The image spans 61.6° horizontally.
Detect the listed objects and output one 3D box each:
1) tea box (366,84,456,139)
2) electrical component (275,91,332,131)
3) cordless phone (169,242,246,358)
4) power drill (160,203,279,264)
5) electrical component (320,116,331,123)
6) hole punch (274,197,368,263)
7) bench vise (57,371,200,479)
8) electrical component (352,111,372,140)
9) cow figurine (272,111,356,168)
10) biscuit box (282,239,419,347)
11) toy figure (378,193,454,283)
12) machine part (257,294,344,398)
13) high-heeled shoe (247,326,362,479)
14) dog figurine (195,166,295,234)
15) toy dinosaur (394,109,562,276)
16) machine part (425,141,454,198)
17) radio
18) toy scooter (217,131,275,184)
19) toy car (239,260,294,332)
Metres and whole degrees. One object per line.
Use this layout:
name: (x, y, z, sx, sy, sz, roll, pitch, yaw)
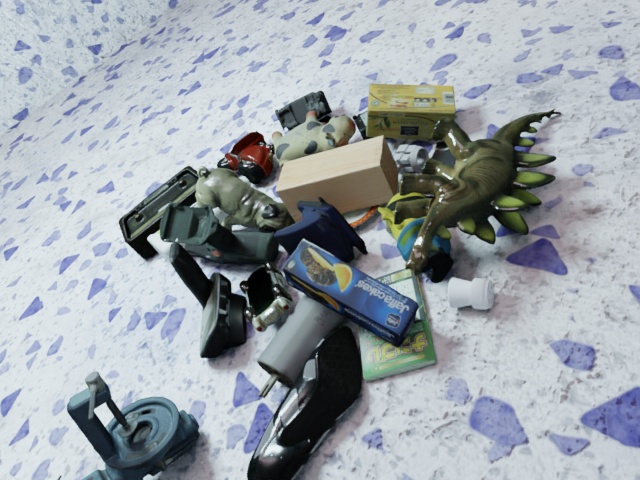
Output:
tea box: (0.179, -0.255, 1.067, 0.170, 0.068, 0.098, 4, 48, 7)
electrical component: (-0.036, -0.303, 1.268, 0.115, 0.058, 0.134, -21, 9, 11)
cordless phone: (-0.204, 0.099, 0.919, 0.089, 0.184, 0.147, -19, 42, 10)
power drill: (-0.209, 0.000, 1.014, 0.232, 0.207, 0.086, 4, 70, 23)
electrical component: (0.017, -0.267, 1.262, 0.094, 0.021, 0.063, -38, 40, -5)
hole punch: (-0.002, -0.003, 0.935, 0.116, 0.142, 0.092, 5, 50, 54)
bench vise: (-0.294, 0.288, 0.764, 0.224, 0.240, 0.129, -25, 34, -15)
electrical component: (0.121, -0.239, 1.146, 0.075, 0.047, 0.119, -29, 41, 6)
cow figurine: (-0.011, -0.213, 1.174, 0.195, 0.085, 0.127, -23, 53, 22)
biscuit box: (0.044, 0.077, 0.790, 0.203, 0.062, 0.059, 28, 67, 19)
toy figure: (0.162, -0.010, 0.870, 0.089, 0.082, 0.180, -23, 36, -3)
machine part: (-0.019, 0.141, 0.838, 0.079, 0.079, 0.243, 16, 60, 42)
high-heeled shoe: (-0.022, 0.238, 0.775, 0.145, 0.086, 0.249, -44, 9, 38)
dog figurine: (-0.148, -0.081, 1.079, 0.191, 0.172, 0.121, 4, 63, 45)
toy dinosaur: (0.258, -0.105, 0.848, 0.199, 0.105, 0.471, 25, 54, 17)
machine part: (0.218, -0.128, 0.982, 0.084, 0.039, 0.139, -1, 51, 39)
radio: (-0.358, -0.070, 1.271, 0.229, 0.073, 0.131, -39, 41, -7)
toy scooter: (-0.158, -0.203, 1.276, 0.184, 0.075, 0.135, 18, 61, 48)
toy car: (-0.091, 0.094, 0.914, 0.073, 0.056, 0.202, -40, 21, 2)
